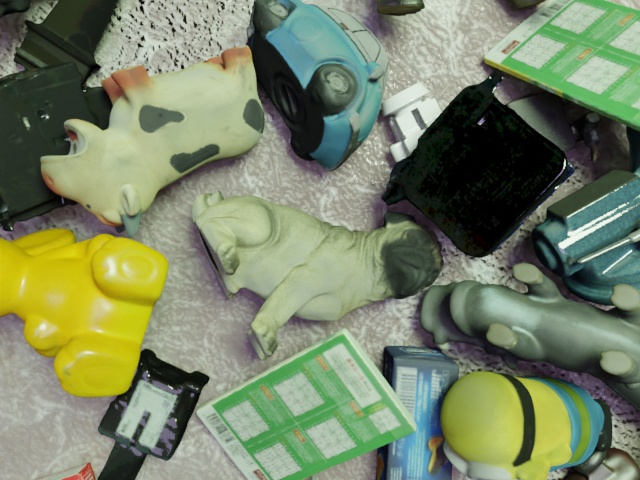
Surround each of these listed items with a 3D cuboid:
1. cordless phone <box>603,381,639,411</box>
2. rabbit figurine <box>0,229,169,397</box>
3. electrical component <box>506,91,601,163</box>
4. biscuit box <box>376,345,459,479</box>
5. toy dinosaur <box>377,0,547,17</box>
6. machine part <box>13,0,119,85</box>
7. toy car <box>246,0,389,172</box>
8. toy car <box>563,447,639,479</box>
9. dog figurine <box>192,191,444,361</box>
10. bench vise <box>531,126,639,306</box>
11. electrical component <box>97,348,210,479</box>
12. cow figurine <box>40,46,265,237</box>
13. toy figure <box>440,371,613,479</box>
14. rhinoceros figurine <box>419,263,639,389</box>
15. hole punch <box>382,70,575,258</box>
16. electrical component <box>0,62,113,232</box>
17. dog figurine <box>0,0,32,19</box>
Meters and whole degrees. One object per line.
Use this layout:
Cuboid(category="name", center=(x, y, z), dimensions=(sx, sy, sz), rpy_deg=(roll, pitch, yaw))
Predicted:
Cuboid(category="cordless phone", center=(0.301, 0.174, 0.468), dimensions=(0.184, 0.089, 0.146), rpy_deg=(36, 70, -7))
Cuboid(category="rabbit figurine", center=(-0.225, 0.034, 0.442), dimensions=(0.173, 0.162, 0.121), rpy_deg=(14, 98, -25))
Cuboid(category="electrical component", center=(0.214, -0.102, 0.508), dimensions=(0.102, 0.045, 0.078), rpy_deg=(-11, 92, -1))
Cuboid(category="biscuit box", center=(0.086, 0.202, 0.499), dimensions=(0.059, 0.063, 0.202), rpy_deg=(4, 90, -1))
Cuboid(category="toy dinosaur", center=(0.079, -0.295, 0.440), dimensions=(0.471, 0.105, 0.198), rpy_deg=(-7, 94, -21))
Cuboid(category="machine part", center=(-0.224, -0.207, 0.503), dimensions=(0.084, 0.039, 0.139), rpy_deg=(35, 91, 4))
Cuboid(category="toy car", center=(0.005, -0.151, 0.484), dimensions=(0.103, 0.109, 0.161), rpy_deg=(-29, 79, -23))
Cuboid(category="toy car", center=(0.226, 0.276, 0.509), dimensions=(0.202, 0.053, 0.089), rpy_deg=(-39, 94, -2))
Cuboid(category="dog figurine", center=(-0.001, 0.001, 0.490), dimensions=(0.190, 0.121, 0.172), rpy_deg=(-28, 92, -16))
Cuboid(category="bench vise", center=(0.311, 0.003, 0.481), dimensions=(0.224, 0.129, 0.240), rpy_deg=(-34, 112, -9))
Cuboid(category="electrical component", center=(-0.161, 0.171, 0.501), dimensions=(0.075, 0.048, 0.119), rpy_deg=(21, 90, -1))
Cuboid(category="cow figurine", center=(-0.136, -0.083, 0.459), dimensions=(0.195, 0.086, 0.127), rpy_deg=(-25, 106, -29))
Cuboid(category="toy figure", center=(0.179, 0.155, 0.466), dimensions=(0.180, 0.082, 0.089), rpy_deg=(2, 70, -31))
Cuboid(category="rhinoceros figurine", center=(0.179, 0.071, 0.461), dimensions=(0.191, 0.112, 0.073), rpy_deg=(9, 72, 28))
Cuboid(category="hole punch", center=(0.142, -0.056, 0.464), dimensions=(0.116, 0.092, 0.142), rpy_deg=(49, 115, 22))
Cuboid(category="electrical component", center=(-0.234, -0.086, 0.458), dimensions=(0.134, 0.058, 0.114), rpy_deg=(-38, 127, -39))
Cuboid(category="dog figurine", center=(-0.318, -0.275, 0.452), dimensions=(0.219, 0.108, 0.191), rpy_deg=(7, 82, 5))
